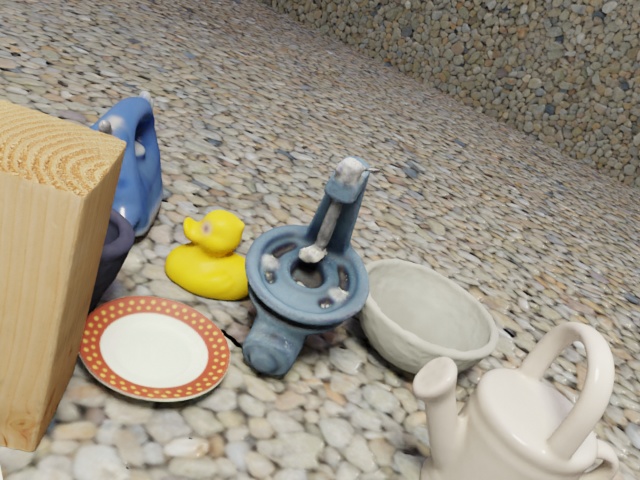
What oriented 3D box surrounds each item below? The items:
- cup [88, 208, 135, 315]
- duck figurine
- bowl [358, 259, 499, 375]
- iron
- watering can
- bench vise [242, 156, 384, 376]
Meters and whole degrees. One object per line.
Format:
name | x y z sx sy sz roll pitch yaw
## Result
cup | -0.226 0.016 0.501 0.117 0.095 0.092 36 29 24
duck figurine | -0.106 0.010 0.616 0.105 0.086 0.077 19 27 -9
bowl | 0.107 0.097 0.638 0.167 0.075 0.167 18 27 -9
iron | -0.231 -0.110 0.675 0.119 0.141 0.258 18 27 -11
watering can | 0.157 0.148 0.451 0.173 0.194 0.100 10 29 -24
bench vise | -0.006 -0.002 0.568 0.122 0.220 0.207 17 27 -11
